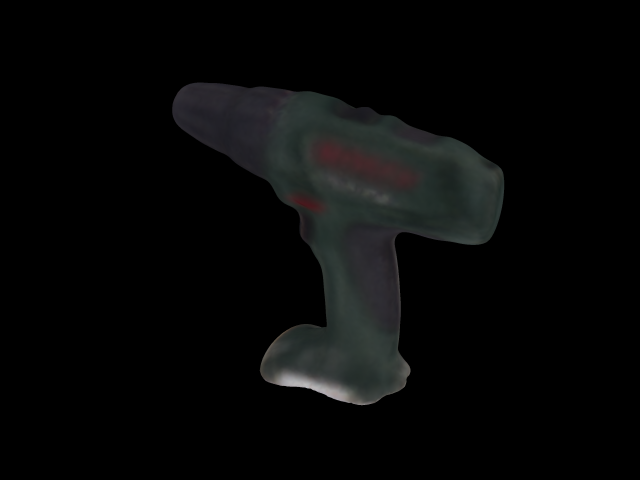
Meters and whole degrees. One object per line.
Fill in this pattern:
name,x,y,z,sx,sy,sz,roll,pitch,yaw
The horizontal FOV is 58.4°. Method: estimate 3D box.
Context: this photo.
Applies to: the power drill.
power drill,0.004,0.001,0.400,0.229,0.208,0.076,8,24,18
